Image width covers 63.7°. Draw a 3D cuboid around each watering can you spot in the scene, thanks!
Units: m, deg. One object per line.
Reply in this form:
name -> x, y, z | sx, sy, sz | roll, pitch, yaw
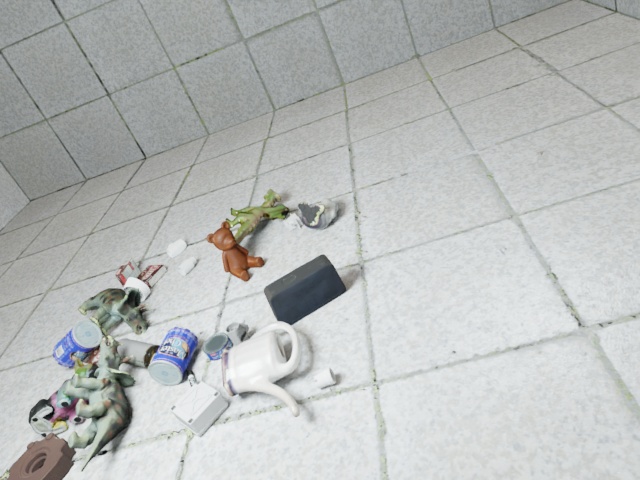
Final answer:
watering can -> -0.152, 0.343, 1.344 | 0.224, 0.102, 0.355 | -22, 29, 5

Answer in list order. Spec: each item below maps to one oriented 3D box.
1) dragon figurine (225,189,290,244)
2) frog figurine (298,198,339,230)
dragon figurine -> -0.240, -0.087, 2.066 | 0.242, 0.120, 0.420 | -19, 30, 13
frog figurine -> 0.006, -0.099, 1.971 | 0.136, 0.123, 0.160 | -15, -6, 32
